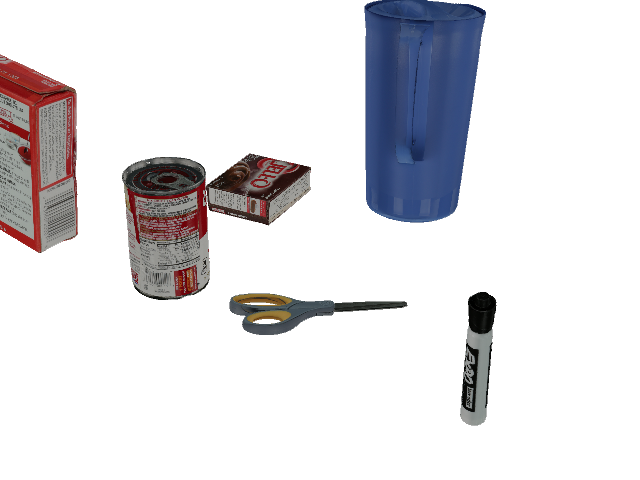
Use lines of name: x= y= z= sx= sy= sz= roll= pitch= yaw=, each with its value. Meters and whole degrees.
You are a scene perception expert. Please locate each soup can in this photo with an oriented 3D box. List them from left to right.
soup can: x=-0.127 y=-0.010 z=0.890 sx=0.068 sy=0.102 sz=0.068 roll=0 pitch=28 yaw=0

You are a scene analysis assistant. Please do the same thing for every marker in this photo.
marker: x=0.109 y=0.083 z=0.741 sx=0.020 sy=0.121 sz=0.020 roll=-2 pitch=40 yaw=1

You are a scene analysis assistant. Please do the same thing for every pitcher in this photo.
pitcher: x=0.108 y=-0.145 z=1.204 sx=0.149 sy=0.243 sz=0.145 roll=-12 pitch=26 yaw=-31

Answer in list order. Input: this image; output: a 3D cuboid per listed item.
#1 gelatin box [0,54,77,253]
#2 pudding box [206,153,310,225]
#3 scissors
gelatin box: x=-0.161 y=-0.048 z=0.557 sx=0.073 sy=0.089 sz=0.030 roll=26 pitch=36 yaw=29
pudding box: x=-0.076 y=-0.065 z=1.328 sx=0.090 sy=0.039 sz=0.113 roll=13 pitch=33 yaw=23
scissors: x=-0.003 y=0.083 z=1.186 sx=0.202 sy=0.016 sz=0.096 roll=3 pitch=22 yaw=2
